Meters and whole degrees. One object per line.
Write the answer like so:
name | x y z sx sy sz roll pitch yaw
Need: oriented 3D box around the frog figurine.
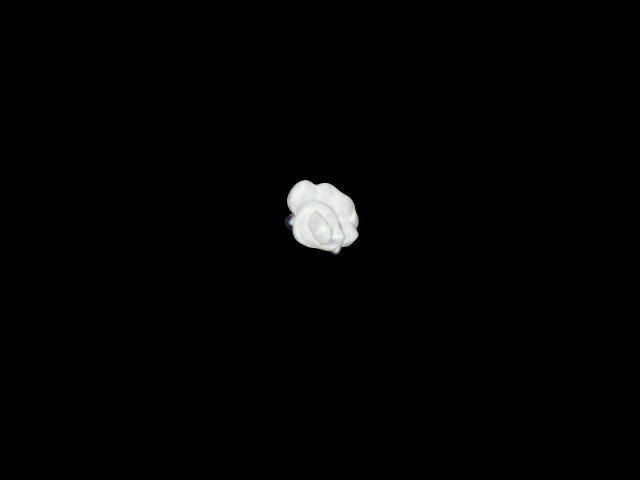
frog figurine | 0.003 -0.043 0.850 0.123 0.138 0.158 -39 -8 -6
